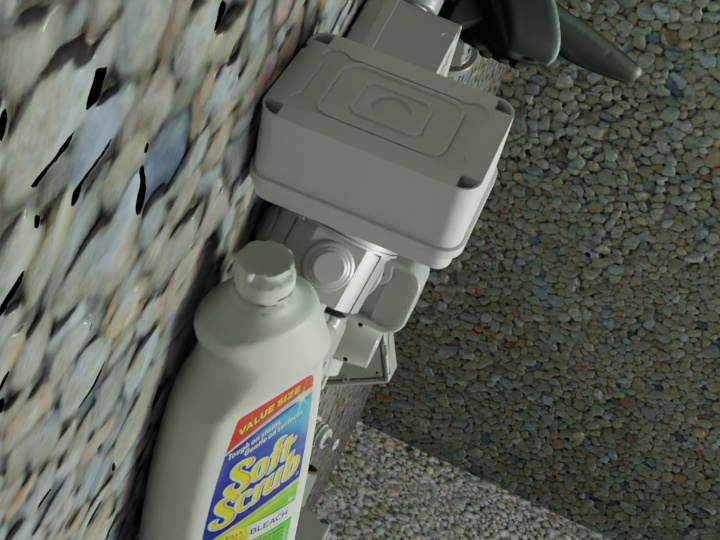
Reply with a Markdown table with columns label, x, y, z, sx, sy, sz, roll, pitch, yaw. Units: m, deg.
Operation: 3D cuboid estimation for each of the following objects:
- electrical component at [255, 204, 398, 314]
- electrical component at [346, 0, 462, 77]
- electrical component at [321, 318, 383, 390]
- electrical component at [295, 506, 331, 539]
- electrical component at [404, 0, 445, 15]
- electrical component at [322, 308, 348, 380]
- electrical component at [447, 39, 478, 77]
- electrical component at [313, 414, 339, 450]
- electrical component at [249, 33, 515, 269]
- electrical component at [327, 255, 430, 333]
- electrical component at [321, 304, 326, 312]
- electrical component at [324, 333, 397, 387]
| label | x | y | z | sx | sy | sz | roll | pitch | yaw |
| --- | --- | --- | --- | --- | --- | --- | --- | --- | --- |
| electrical component | -0.021 | -0.015 | 0.616 | 0.051 | 0.080 | 0.080 | -61 | 176 | 9 |
| electrical component | 0.014 | -0.105 | 0.666 | 0.113 | 0.057 | 0.078 | 104 | 11 | -63 |
| electrical component | -0.028 | 0.063 | 0.909 | 0.043 | 0.077 | 0.079 | -48 | 162 | -75 |
| electrical component | -0.085 | 0.194 | 0.759 | 0.056 | 0.109 | 0.109 | -64 | 175 | 7 |
| electrical component | 0.035 | -0.172 | 0.696 | 0.061 | 0.035 | 0.035 | -64 | 175 | 2 |
| electrical component | -0.046 | 0.050 | 0.792 | 0.095 | 0.054 | 0.059 | -25 | 140 | -82 |
| electrical component | 0.085 | -0.209 | 0.981 | 0.055 | 0.048 | 0.066 | 88 | 26 | -62 |
| electrical component | -0.057 | 0.155 | 1.073 | 0.040 | 0.078 | 0.040 | -51 | 158 | -31 |
| electrical component | 0.010 | -0.059 | 0.533 | 0.057 | 0.113 | 0.078 | 105 | 11 | -47 |
| electrical component | 0.000 | 0.000 | 0.794 | 0.059 | 0.095 | 0.053 | -52 | 165 | -70 |
| electrical component | -0.038 | -0.001 | 0.714 | 0.064 | 0.042 | 0.081 | 65 | 49 | -79 |
| electrical component | -0.017 | 0.071 | 1.004 | 0.061 | 0.096 | 0.061 | -45 | 130 | -76 |
